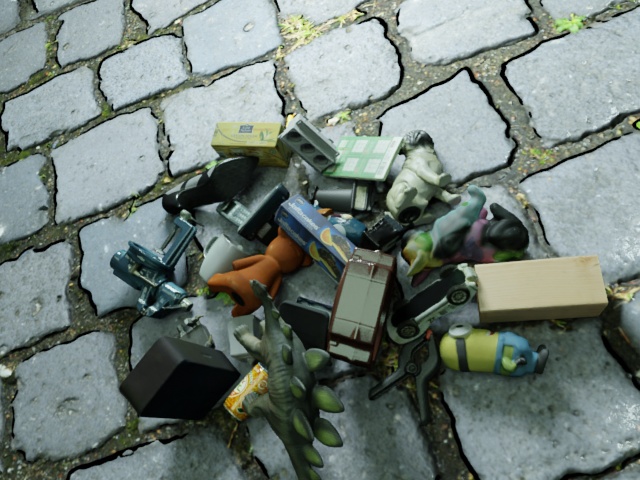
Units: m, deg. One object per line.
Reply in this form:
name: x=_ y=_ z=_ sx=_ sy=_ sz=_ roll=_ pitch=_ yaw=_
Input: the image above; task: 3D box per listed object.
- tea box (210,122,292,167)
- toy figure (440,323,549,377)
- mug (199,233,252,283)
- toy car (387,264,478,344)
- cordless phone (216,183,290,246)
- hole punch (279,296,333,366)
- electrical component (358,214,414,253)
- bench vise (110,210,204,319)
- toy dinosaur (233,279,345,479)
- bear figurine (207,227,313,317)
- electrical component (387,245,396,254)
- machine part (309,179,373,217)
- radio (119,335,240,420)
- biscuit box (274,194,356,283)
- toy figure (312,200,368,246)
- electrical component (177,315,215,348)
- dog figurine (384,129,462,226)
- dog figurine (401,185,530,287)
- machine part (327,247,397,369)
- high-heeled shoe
tea box: x=-0.160 y=-0.226 z=1.275 sx=0.170 sy=0.098 sz=0.068 roll=5 pitch=69 yaw=17
toy figure: x=0.305 y=0.201 z=0.955 sx=0.180 sy=0.082 sz=0.089 roll=11 pitch=69 yaw=19
mug: x=-0.223 y=0.044 z=1.187 sx=0.110 sy=0.080 sz=0.107 roll=37 pitch=90 yaw=28
toy car: x=0.207 y=0.118 z=0.997 sx=0.202 sy=0.056 sz=0.074 roll=-39 pitch=28 yaw=22
cordless phone: x=-0.153 y=-0.079 z=1.227 sx=0.146 sy=0.088 sz=0.184 roll=-50 pitch=44 yaw=-8
hole punch: x=-0.022 y=0.177 z=1.072 sx=0.142 sy=0.092 sz=0.115 roll=14 pitch=102 yaw=19
electrical component: x=0.133 y=-0.011 z=1.074 sx=0.119 sy=0.074 sz=0.048 roll=-37 pitch=70 yaw=-26
bench vise: x=-0.345 y=0.048 z=1.201 sx=0.224 sy=0.128 sz=0.240 roll=30 pitch=83 yaw=24
toy dinosaur: x=-0.049 y=0.292 z=0.951 sx=0.199 sy=0.105 sz=0.470 roll=-1 pitch=106 yaw=54
bear figurine: x=-0.120 y=0.064 z=1.139 sx=0.132 sy=0.120 sz=0.196 roll=-23 pitch=20 yaw=53
electrical component: x=0.129 y=0.004 z=1.128 sx=0.063 sy=0.021 sz=0.094 roll=23 pitch=75 yaw=24
machine part: x=0.048 y=-0.093 z=1.188 sx=0.139 sy=0.039 sz=0.084 roll=0 pitch=75 yaw=15
radio: x=-0.258 y=0.267 z=1.016 sx=0.073 sy=0.229 sz=0.131 roll=39 pitch=87 yaw=28
biscuit box: x=-0.002 y=-0.003 z=1.109 sx=0.203 sy=0.059 sz=0.063 roll=43 pitch=48 yaw=11
toy figure: x=0.028 y=-0.036 z=1.153 sx=0.155 sy=0.057 sz=0.064 roll=23 pitch=96 yaw=22
electrical component: x=-0.263 y=0.208 z=1.144 sx=0.078 sy=0.045 sz=0.102 roll=-28 pitch=62 yaw=2
dog figurine: x=0.188 y=-0.134 z=1.140 sx=0.172 sy=0.121 sz=0.191 roll=-24 pitch=48 yaw=2
dog figurine: x=0.265 y=0.019 z=1.036 sx=0.219 sy=0.108 sz=0.192 roll=-45 pitch=65 yaw=-1
machine part: x=0.078 y=0.126 z=0.981 sx=0.087 sy=0.201 sz=0.201 roll=14 pitch=77 yaw=11
high-heeled shoe: x=-0.262 y=-0.134 z=1.282 sx=0.249 sy=0.086 sz=0.145 roll=-30 pitch=20 yaw=-11
